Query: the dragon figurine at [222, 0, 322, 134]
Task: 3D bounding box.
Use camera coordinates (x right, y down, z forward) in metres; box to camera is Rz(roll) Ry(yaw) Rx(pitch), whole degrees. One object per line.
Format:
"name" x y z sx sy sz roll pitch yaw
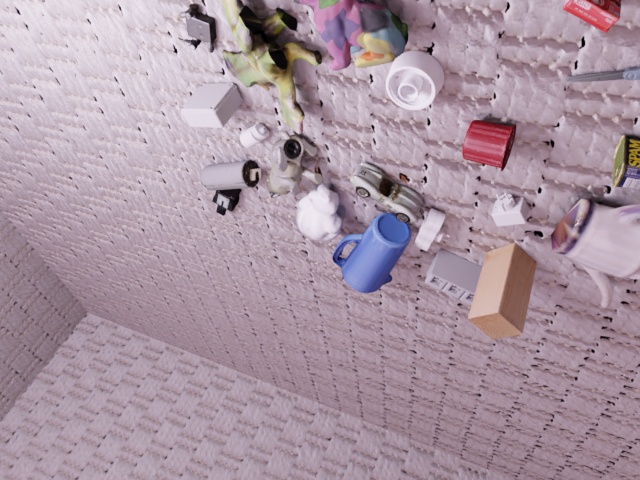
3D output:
"dragon figurine" -0.149 -0.401 1.091 0.407 0.124 0.241 50 150 -14

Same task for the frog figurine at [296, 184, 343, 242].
"frog figurine" 0.004 -0.070 1.387 0.138 0.124 0.157 46 159 9

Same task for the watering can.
"watering can" 0.599 0.030 1.088 0.225 0.106 0.339 23 146 11
